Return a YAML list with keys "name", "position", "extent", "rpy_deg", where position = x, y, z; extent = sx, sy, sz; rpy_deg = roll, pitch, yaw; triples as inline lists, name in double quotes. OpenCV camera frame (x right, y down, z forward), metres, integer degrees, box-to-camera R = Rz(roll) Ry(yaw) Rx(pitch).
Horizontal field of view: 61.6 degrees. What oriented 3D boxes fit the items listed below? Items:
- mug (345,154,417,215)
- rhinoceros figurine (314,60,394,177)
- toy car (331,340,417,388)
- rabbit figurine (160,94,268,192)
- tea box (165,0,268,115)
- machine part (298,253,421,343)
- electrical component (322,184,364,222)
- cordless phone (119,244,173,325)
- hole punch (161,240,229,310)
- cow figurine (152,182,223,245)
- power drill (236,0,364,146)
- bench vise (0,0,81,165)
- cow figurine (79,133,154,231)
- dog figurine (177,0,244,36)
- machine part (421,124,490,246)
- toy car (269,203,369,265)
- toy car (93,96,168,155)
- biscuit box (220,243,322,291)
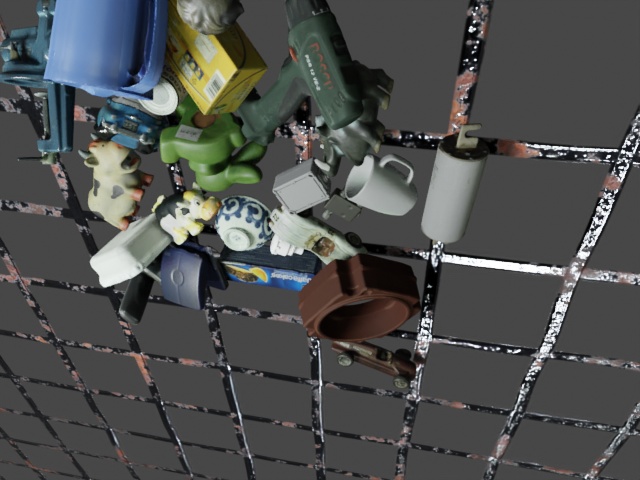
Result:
- name: "mug"
  position: [0.113, -0.093, 0.885]
  extent: [0.107, 0.081, 0.109]
  rpy_deg: [24, 129, -25]
- name: "rhinoceros figurine"
  position: [0.046, -0.176, 0.823]
  extent: [0.112, 0.073, 0.190]
  rpy_deg: [16, 134, -2]
- name: "toy car"
  position: [0.123, 0.258, 1.196]
  extent: [0.202, 0.089, 0.053]
  rpy_deg: [24, 134, -6]
- name: "rabbit figurine"
  position: [-0.170, -0.147, 0.904]
  extent: [0.159, 0.121, 0.170]
  rpy_deg: [5, 152, 1]
- name: "tea box"
  position: [-0.161, -0.269, 0.744]
  extent: [0.098, 0.068, 0.169]
  rpy_deg: [-38, 81, 39]
- name: "machine part"
  position: [0.077, 0.120, 1.035]
  extent: [0.201, 0.087, 0.201]
  rpy_deg: [16, 138, -30]
- name: "electrical component"
  position: [0.044, -0.061, 0.965]
  extent: [0.063, 0.021, 0.094]
  rpy_deg: [30, 132, -14]
- name: "cordless phone"
  position: [-0.334, 0.112, 1.111]
  extent: [0.089, 0.184, 0.146]
  rpy_deg: [-23, 127, 26]
- name: "hole punch"
  position: [-0.257, 0.068, 1.060]
  extent: [0.142, 0.092, 0.115]
  rpy_deg: [13, 131, 33]
- name: "cow figurine"
  position: [-0.248, -0.060, 1.000]
  extent: [0.098, 0.068, 0.167]
  rpy_deg: [46, 141, -15]
- name: "power drill"
  position: [-0.048, -0.245, 0.767]
  extent: [0.207, 0.086, 0.232]
  rpy_deg: [-26, 96, 34]
- name: "bench vise"
  position: [-0.405, -0.236, 0.826]
  extent: [0.224, 0.129, 0.240]
  rpy_deg: [6, 99, 20]
- name: "cow figurine"
  position: [-0.381, -0.114, 0.993]
  extent: [0.127, 0.085, 0.195]
  rpy_deg: [24, 135, -15]
- name: "dog figurine"
  position: [-0.142, -0.347, 0.634]
  extent: [0.172, 0.191, 0.121]
  rpy_deg: [39, 130, -19]
- name: "machine part"
  position: [0.213, -0.080, 0.865]
  extent: [0.079, 0.079, 0.243]
  rpy_deg: [9, 135, 7]
- name: "toy car"
  position: [-0.002, -0.003, 1.008]
  extent: [0.201, 0.056, 0.073]
  rpy_deg: [29, 133, -13]
- name: "toy car"
  position: [-0.300, -0.200, 0.865]
  extent: [0.109, 0.162, 0.103]
  rpy_deg: [19, 95, -19]
- name: "biscuit box"
  position: [-0.099, 0.054, 1.083]
  extent: [0.203, 0.063, 0.059]
  rpy_deg: [7, 135, 9]
